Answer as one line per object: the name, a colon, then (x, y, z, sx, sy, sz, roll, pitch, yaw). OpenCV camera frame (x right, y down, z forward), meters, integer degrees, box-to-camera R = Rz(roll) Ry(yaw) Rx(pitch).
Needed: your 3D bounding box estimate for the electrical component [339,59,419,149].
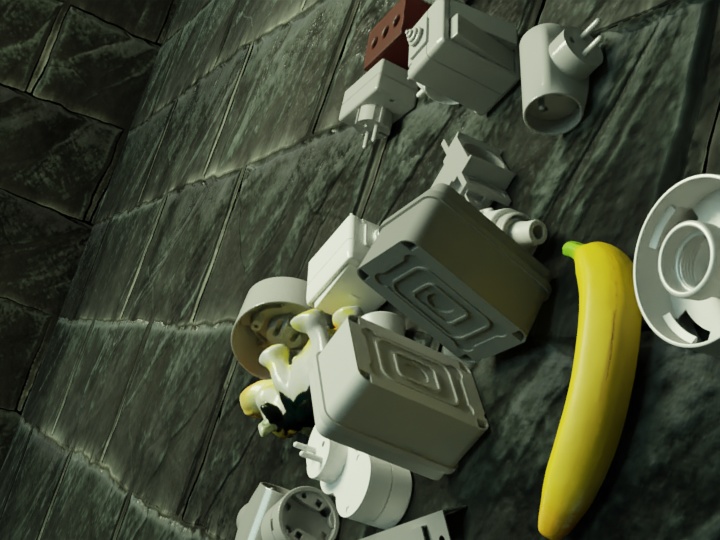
electrical component: (0.016, -0.160, 1.105, 0.083, 0.047, 0.075, -30, 43, 57)

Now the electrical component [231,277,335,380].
electrical component: (-0.072, 0.056, 1.041, 0.099, 0.099, 0.064, -46, 25, 43)

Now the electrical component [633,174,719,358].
electrical component: (0.193, -0.003, 0.560, 0.099, 0.064, 0.099, -27, 59, 58)

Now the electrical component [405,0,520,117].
electrical component: (0.084, -0.186, 0.906, 0.061, 0.096, 0.061, -44, 32, 45)

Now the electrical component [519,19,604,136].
electrical component: (0.151, -0.152, 0.790, 0.079, 0.043, 0.077, -45, 31, 44)

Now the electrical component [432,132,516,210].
electrical component: (0.087, -0.068, 0.865, 0.063, 0.042, 0.081, -62, 21, 24)

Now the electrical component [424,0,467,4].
electrical component: (0.073, -0.282, 1.049, 0.043, 0.077, 0.079, -60, 24, 19)

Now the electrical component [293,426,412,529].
electrical component: (-0.018, 0.152, 0.853, 0.052, 0.074, 0.138, -66, 22, 5)

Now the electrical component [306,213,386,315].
electrical component: (0.000, 0.000, 0.972, 0.096, 0.062, 0.061, -47, 29, 41)

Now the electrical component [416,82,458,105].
electrical component: (0.075, -0.188, 0.998, 0.079, 0.044, 0.077, -36, 38, 52)

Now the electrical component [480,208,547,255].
electrical component: (0.107, -0.023, 0.772, 0.062, 0.048, 0.048, -11, 60, 57)

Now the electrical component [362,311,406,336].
electrical component: (0.018, 0.073, 0.891, 0.044, 0.044, 0.065, -47, 35, 42)

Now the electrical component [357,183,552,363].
electrical component: (0.066, 0.003, 0.741, 0.078, 0.113, 0.057, -33, 22, 55)

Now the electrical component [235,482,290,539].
electrical component: (-0.089, 0.233, 0.980, 0.079, 0.044, 0.077, 8, 77, 68)

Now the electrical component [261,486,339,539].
electrical component: (-0.052, 0.214, 0.901, 0.047, 0.055, 0.055, -44, 32, 53)

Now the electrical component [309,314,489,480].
electrical component: (0.025, 0.091, 0.760, 0.057, 0.113, 0.078, -54, 26, 25)
